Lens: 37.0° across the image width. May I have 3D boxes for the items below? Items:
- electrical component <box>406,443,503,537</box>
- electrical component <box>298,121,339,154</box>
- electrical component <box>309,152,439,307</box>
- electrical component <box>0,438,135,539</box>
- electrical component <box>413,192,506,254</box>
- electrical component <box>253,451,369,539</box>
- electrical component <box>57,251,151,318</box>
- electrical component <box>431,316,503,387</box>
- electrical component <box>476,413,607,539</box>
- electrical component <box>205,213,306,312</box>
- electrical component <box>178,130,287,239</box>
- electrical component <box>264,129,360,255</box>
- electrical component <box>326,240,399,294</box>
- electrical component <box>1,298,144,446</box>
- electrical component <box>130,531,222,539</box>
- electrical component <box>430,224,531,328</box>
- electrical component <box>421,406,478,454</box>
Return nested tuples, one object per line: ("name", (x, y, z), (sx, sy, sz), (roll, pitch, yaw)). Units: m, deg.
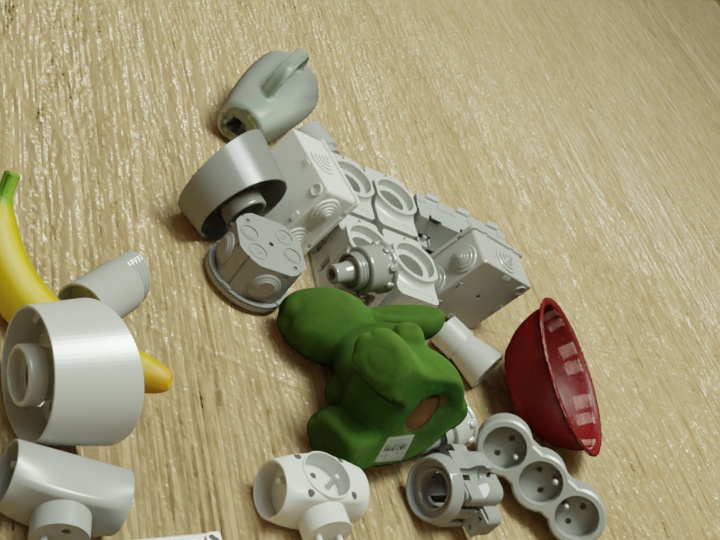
("electrical component", (0.076, 0.181, 0.888), (0.057, 0.058, 0.078), (11, 42, -44))
("electrical component", (-0.042, -0.125, 1.160), (0.040, 0.040, 0.078), (-12, 59, -53))
("electrical component", (0.006, -0.032, 1.076), (0.105, 0.060, 0.186), (20, 37, -30))
("electrical component", (-0.183, 0.149, 0.660), (0.077, 0.043, 0.079), (22, 36, -28))
("electrical component", (0.097, -0.031, 1.167), (0.121, 0.063, 0.078), (23, 36, -24))
("electrical component", (-0.029, 0.177, 0.788), (0.077, 0.044, 0.079), (13, 38, -38))
("electrical component", (-0.189, 0.016, 0.821), (0.043, 0.043, 0.081), (43, 31, 3))
("electrical component", (0.103, 0.078, 1.063), (0.065, 0.044, 0.044), (44, 31, 14))
("electrical component", (0.163, 0.187, 0.983), (0.138, 0.052, 0.074), (44, 5, 4))
("electrical component", (-0.091, -0.006, 0.947), (0.080, 0.051, 0.080), (28, 33, -20))
("electrical component", (-0.116, -0.075, 0.964), (0.099, 0.099, 0.064), (-12, 65, -53))
("electrical component", (-0.062, -0.073, 1.019), (0.048, 0.100, 0.099), (19, 36, -53))
("electrical component", (0.000, 0.000, 0.950), (0.062, 0.048, 0.048), (-9, 56, -37))
("electrical component", (-0.192, 0.068, 0.702), (0.064, 0.099, 0.099), (0, 49, -39))
("electrical component", (-0.129, 0.201, 0.643), (0.096, 0.061, 0.061), (4, 46, -34))
("electrical component", (0.115, 0.010, 1.103), (0.100, 0.100, 0.048), (27, 36, -42))
("electrical component", (0.070, 0.142, 0.944), (0.062, 0.048, 0.048), (-21, 66, -47))
